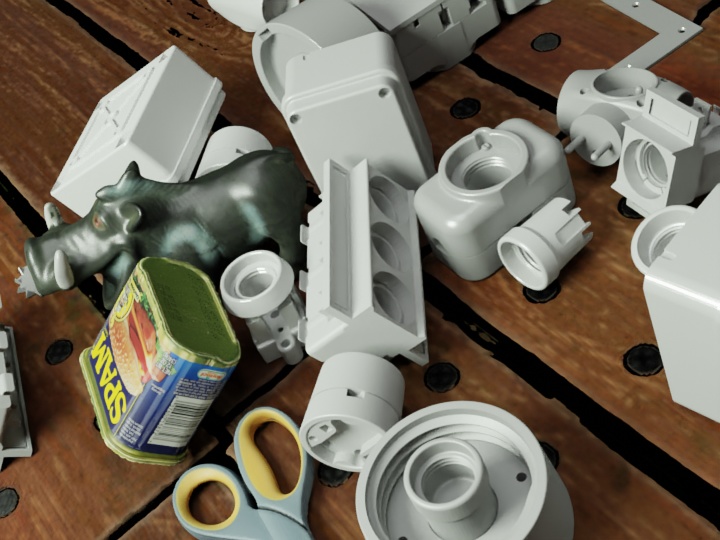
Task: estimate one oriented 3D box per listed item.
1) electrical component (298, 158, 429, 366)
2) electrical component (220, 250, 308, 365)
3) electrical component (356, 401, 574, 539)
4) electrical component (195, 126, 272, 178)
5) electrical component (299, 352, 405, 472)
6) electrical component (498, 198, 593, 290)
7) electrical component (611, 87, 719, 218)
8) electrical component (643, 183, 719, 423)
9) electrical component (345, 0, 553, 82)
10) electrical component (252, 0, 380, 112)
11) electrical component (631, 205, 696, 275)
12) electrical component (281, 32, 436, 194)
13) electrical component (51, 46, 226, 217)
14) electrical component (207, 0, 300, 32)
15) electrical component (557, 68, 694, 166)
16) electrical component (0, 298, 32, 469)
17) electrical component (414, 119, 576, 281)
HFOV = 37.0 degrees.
[{"bbox_3d":[0.000,0.000,0.666,0.063,0.079,0.121,-36,38,33],"label":"electrical component"},{"bbox_3d":[-0.059,0.020,0.684,0.048,0.055,0.066,-26,45,1],"label":"electrical component"},{"bbox_3d":[0.050,0.117,0.547,0.108,0.060,0.108,-12,47,14],"label":"electrical component"},{"bbox_3d":[-0.090,-0.071,0.781,0.055,0.055,0.047,-10,44,16],"label":"electrical component"},{"bbox_3d":[-0.002,0.079,0.609,0.055,0.055,0.047,-5,45,20],"label":"electrical component"},{"bbox_3d":[0.113,-0.017,0.653,0.046,0.040,0.040,-40,47,-19],"label":"electrical component"},{"bbox_3d":[0.191,-0.067,0.643,0.064,0.081,0.042,-19,41,-24],"label":"electrical component"},{"bbox_3d":[0.193,0.023,0.530,0.057,0.113,0.078,26,65,41],"label":"electrical component"},{"bbox_3d":[0.081,-0.233,0.843,0.186,0.060,0.105,-34,46,-8],"label":"electrical component"},{"bbox_3d":[-0.019,-0.148,0.783,0.108,0.108,0.060,25,58,38],"label":"electrical component"},{"bbox_3d":[0.181,-0.002,0.590,0.044,0.065,0.044,-18,55,28],"label":"electrical component"},{"bbox_3d":[0.002,-0.090,0.715,0.078,0.113,0.057,-15,44,12],"label":"electrical component"},{"bbox_3d":[-0.166,-0.097,0.809,0.109,0.056,0.108,-23,39,41],"label":"electrical component"},{"bbox_3d":[-0.082,-0.250,0.942,0.077,0.044,0.079,27,65,38],"label":"electrical component"},{"bbox_3d":[0.161,-0.092,0.688,0.077,0.044,0.079,20,46,36],"label":"electrical component"},{"bbox_3d":[-0.265,0.069,0.719,0.079,0.063,0.121,4,37,-28],"label":"electrical component"},{"bbox_3d":[0.084,-0.048,0.679,0.095,0.059,0.054,-38,46,-11],"label":"electrical component"}]
